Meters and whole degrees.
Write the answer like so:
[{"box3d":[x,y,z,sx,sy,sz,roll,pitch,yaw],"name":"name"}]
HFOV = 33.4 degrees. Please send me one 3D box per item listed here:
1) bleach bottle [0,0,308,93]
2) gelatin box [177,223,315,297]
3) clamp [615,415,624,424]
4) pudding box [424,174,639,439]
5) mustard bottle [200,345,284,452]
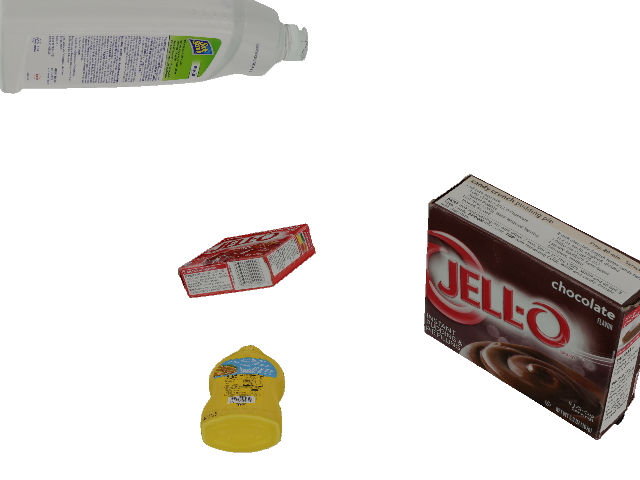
[{"box3d":[-0.137,-0.165,0.886,0.250,0.068,0.103,1,-27,-15],"name":"bleach bottle"},{"box3d":[-0.060,0.016,0.871,0.089,0.030,0.073,-9,16,32],"name":"gelatin box"},{"box3d":[0.215,0.050,0.745,0.120,0.039,0.171,-3,45,-19],"name":"clamp"},{"box3d":[0.104,0.031,0.522,0.114,0.090,0.039,29,51,32],"name":"pudding box"},{"box3d":[-0.093,0.187,1.339,0.096,0.058,0.191,-2,26,1],"name":"mustard bottle"}]
